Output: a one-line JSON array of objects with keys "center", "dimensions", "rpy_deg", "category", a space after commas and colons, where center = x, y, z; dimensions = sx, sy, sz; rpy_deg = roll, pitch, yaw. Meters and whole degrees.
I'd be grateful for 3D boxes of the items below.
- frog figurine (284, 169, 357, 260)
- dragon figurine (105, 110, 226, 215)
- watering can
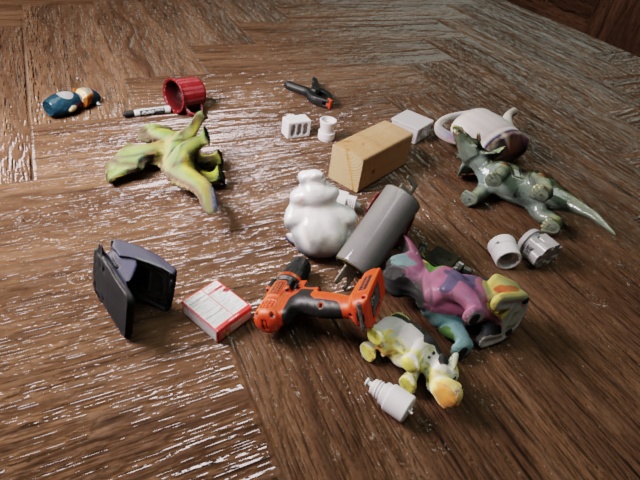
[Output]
[{"center": [0.003, -0.048, 0.954], "dimensions": [0.137, 0.155, 0.126], "rpy_deg": [5, 39, -5], "category": "frog figurine"}, {"center": [-0.337, -0.160, 1.107], "dimensions": [0.243, 0.119, 0.420], "rpy_deg": [-14, 38, -1], "category": "dragon figurine"}, {"center": [0.479, -0.300, 1.408], "dimensions": [0.350, 0.101, 0.228], "rpy_deg": [-15, 44, -26], "category": "watering can"}]
